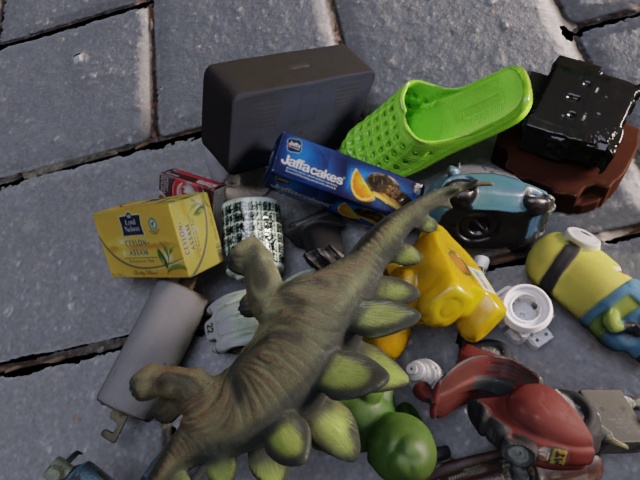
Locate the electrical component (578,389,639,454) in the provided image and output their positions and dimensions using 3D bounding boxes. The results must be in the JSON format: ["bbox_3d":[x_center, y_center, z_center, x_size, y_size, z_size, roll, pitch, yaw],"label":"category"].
[{"bbox_3d":[0.307,0.186,0.550,0.102,0.045,0.078,7,42,-6],"label":"electrical component"}]

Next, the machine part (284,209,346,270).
[{"bbox_3d":[-0.001,-0.002,0.705,0.084,0.039,0.139,-20,27,-2],"label":"machine part"}]

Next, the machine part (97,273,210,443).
[{"bbox_3d":[-0.213,0.140,0.696,0.079,0.079,0.243,17,70,19],"label":"machine part"}]

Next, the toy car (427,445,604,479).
[{"bbox_3d":[0.195,0.249,0.568,0.202,0.053,0.089,-14,67,5],"label":"toy car"}]

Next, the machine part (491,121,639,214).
[{"bbox_3d":[0.319,-0.123,0.704,0.179,0.056,0.179,-5,67,11],"label":"machine part"}]

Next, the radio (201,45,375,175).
[{"bbox_3d":[-0.043,-0.177,0.726,0.229,0.131,0.073,-20,57,-32],"label":"radio"}]

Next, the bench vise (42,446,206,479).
[{"bbox_3d":[-0.171,0.265,0.588,0.224,0.129,0.240,38,88,7],"label":"bench vise"}]

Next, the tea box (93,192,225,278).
[{"bbox_3d":[-0.217,-0.004,0.714,0.170,0.068,0.098,-5,105,38],"label":"tea box"}]

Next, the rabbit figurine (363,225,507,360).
[{"bbox_3d":[0.098,0.070,0.630,0.173,0.122,0.162,-50,53,25],"label":"rabbit figurine"}]

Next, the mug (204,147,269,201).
[{"bbox_3d":[-0.120,-0.120,0.790,0.109,0.080,0.107,-38,58,3],"label":"mug"}]

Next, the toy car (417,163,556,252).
[{"bbox_3d":[0.201,-0.048,0.675,0.162,0.109,0.103,-1,47,2],"label":"toy car"}]

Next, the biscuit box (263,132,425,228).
[{"bbox_3d":[0.031,-0.069,0.693,0.203,0.059,0.063,19,69,-11],"label":"biscuit box"}]

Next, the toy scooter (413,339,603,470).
[{"bbox_3d":[0.177,0.167,0.547,0.135,0.075,0.184,-6,24,-22],"label":"toy scooter"}]

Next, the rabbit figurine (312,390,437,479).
[{"bbox_3d":[0.050,0.200,0.567,0.170,0.159,0.121,31,77,42],"label":"rabbit figurine"}]

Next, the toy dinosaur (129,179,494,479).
[{"bbox_3d":[-0.013,0.090,0.510,0.199,0.105,0.471,29,73,28],"label":"toy dinosaur"}]

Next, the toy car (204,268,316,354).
[{"bbox_3d":[-0.054,0.090,0.693,0.202,0.056,0.073,-17,64,5],"label":"toy car"}]

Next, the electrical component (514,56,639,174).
[{"bbox_3d":[0.306,-0.157,0.659,0.134,0.058,0.115,23,73,19],"label":"electrical component"}]

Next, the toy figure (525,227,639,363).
[{"bbox_3d":[0.315,0.063,0.608,0.089,0.082,0.180,-31,66,-4],"label":"toy figure"}]
